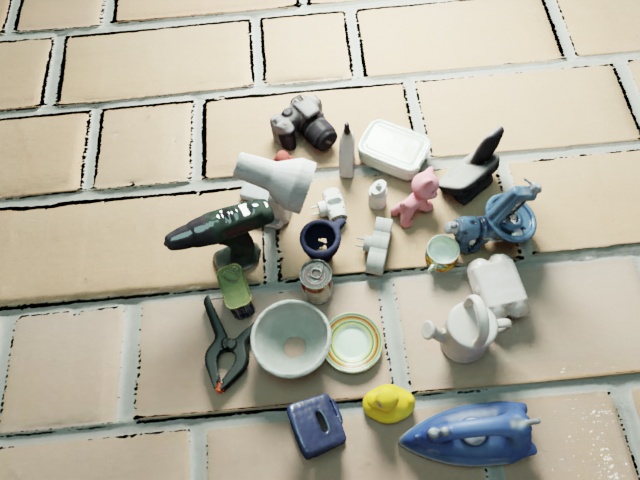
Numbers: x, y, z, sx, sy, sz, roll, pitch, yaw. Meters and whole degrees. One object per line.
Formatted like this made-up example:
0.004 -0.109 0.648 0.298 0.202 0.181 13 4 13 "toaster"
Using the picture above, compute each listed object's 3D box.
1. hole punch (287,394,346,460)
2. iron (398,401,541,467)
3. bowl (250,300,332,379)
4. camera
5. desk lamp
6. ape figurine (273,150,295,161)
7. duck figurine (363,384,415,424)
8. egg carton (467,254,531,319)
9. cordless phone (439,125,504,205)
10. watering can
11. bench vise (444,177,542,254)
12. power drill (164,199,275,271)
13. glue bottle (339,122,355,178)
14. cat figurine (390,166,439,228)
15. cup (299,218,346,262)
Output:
-0.006 0.358 1.114 0.101 0.091 0.108 -22 65 -8 "hole punch"
0.280 0.361 1.073 0.258 0.141 0.118 -6 64 0 "iron"
-0.058 0.214 1.196 0.167 0.075 0.167 -1 64 2 "bowl"
-0.033 -0.283 1.423 0.143 0.101 0.136 -35 68 -14 "camera"
-0.106 -0.112 1.279 0.203 0.214 0.118 11 65 8 "desk lamp"
-0.089 -0.180 1.380 0.078 0.092 0.076 -20 65 -7 "ape figurine"
0.137 0.318 1.130 0.104 0.086 0.077 -1 64 2 "duck figurine"
0.381 0.104 1.234 0.107 0.069 0.150 -13 64 -4 "egg carton"
0.350 -0.179 1.309 0.094 0.185 0.148 41 72 20 "cordless phone"
0.292 0.176 1.133 0.173 0.194 0.100 -26 66 -10 "watering can"
0.380 -0.041 1.221 0.207 0.220 0.121 -25 65 -9 "bench vise"
-0.202 0.001 1.231 0.230 0.208 0.075 -27 66 -10 "power drill"
0.064 -0.221 1.348 0.037 0.173 0.078 4 64 5 "glue bottle"
0.225 -0.105 1.316 0.128 0.118 0.067 -39 68 -15 "cat figurine"
0.012 0.005 1.284 0.118 0.095 0.091 -40 69 -16 "cup"
